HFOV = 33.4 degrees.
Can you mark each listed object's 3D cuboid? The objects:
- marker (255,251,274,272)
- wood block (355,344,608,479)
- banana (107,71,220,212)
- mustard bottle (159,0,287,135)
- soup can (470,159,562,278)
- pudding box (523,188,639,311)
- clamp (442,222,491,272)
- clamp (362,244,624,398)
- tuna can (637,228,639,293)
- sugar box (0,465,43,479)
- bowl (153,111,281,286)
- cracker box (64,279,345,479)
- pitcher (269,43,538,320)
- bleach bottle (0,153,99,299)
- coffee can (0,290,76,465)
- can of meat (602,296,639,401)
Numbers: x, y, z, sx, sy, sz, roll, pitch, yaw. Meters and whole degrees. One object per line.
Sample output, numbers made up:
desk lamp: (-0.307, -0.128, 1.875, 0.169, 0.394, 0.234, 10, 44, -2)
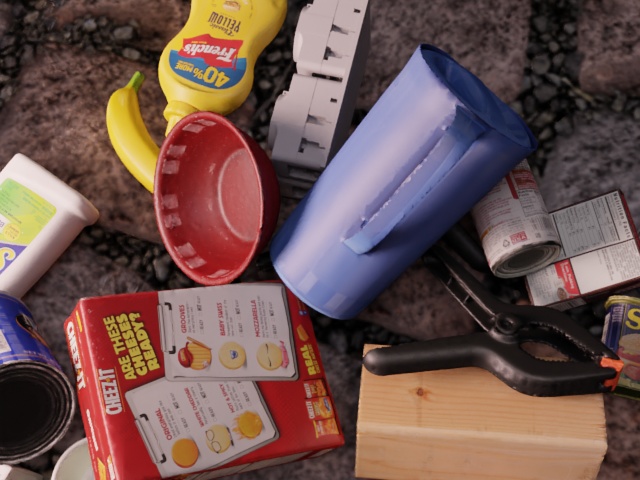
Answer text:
marker: (-0.007, 0.001, 1.050, 0.121, 0.020, 0.020, -23, 72, -4)
wood block: (0.138, 0.158, 0.939, 0.206, 0.090, 0.090, 4, 48, 4)
banana: (-0.163, -0.087, 1.078, 0.069, 0.037, 0.198, -33, 73, -7)
mustard bottle: (-0.111, -0.183, 1.091, 0.096, 0.058, 0.191, 22, 71, 3)
soup can: (0.174, -0.024, 0.985, 0.068, 0.068, 0.102, -16, 66, -2)
pudding box: (0.244, 0.013, 1.004, 0.114, 0.039, 0.090, -19, 69, 18)
clamp: (0.109, -0.036, 1.046, 0.171, 0.039, 0.120, 8, 67, 3)
clamp: (0.157, 0.077, 0.927, 0.210, 0.036, 0.164, 13, 44, 11)
tuna can: (0.336, 0.019, 1.017, 0.086, 0.034, 0.086, -1, 72, 3)
sugar box: (-0.348, 0.193, 0.967, 0.176, 0.093, 0.048, 24, 76, 11)
bowl: (-0.087, -0.040, 0.995, 0.055, 0.162, 0.162, -8, 65, -43)
cracker box: (-0.102, 0.127, 0.942, 0.213, 0.072, 0.164, -5, 68, -30)
pitcher: (0.063, -0.041, 0.941, 0.243, 0.149, 0.145, -49, 52, 22)
bleach bottle: (-0.331, 0.042, 1.034, 0.103, 0.068, 0.250, 34, 79, 13)
coffee can: (-0.287, 0.119, 0.951, 0.102, 0.102, 0.140, -38, 37, -9)
can of meat: (0.308, 0.105, 0.980, 0.102, 0.057, 0.084, 12, 75, 7)
